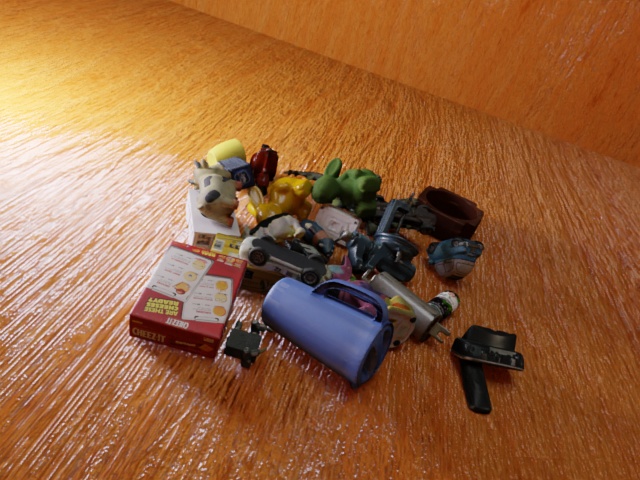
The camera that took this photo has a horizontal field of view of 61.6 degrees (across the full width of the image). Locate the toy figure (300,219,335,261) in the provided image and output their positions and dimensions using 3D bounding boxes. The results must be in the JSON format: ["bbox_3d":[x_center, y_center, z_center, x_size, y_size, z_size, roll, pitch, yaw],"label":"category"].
[{"bbox_3d":[-0.004,-0.004,1.349,0.064,0.057,0.155,26,10,-39],"label":"toy figure"}]

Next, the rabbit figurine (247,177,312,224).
[{"bbox_3d":[-0.115,-0.090,1.397,0.162,0.121,0.173,22,50,10],"label":"rabbit figurine"}]

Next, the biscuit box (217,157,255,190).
[{"bbox_3d":[-0.227,-0.179,1.439,0.063,0.059,0.203,-17,19,-14],"label":"biscuit box"}]

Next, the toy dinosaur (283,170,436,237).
[{"bbox_3d":[0.117,-0.119,1.574,0.472,0.105,0.198,27,35,22],"label":"toy dinosaur"}]

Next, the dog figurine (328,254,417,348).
[{"bbox_3d":[0.094,0.126,1.177,0.191,0.108,0.219,6,31,-19],"label":"dog figurine"}]

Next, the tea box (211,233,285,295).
[{"bbox_3d":[-0.160,0.054,1.181,0.170,0.068,0.098,17,35,-6],"label":"tea box"}]

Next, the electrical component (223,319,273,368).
[{"bbox_3d":[-0.135,0.190,1.007,0.078,0.045,0.102,21,31,1],"label":"electrical component"}]

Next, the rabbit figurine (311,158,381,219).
[{"bbox_3d":[0.058,-0.145,1.407,0.170,0.121,0.159,-4,46,-11],"label":"rabbit figurine"}]

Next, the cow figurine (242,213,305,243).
[{"bbox_3d":[-0.129,-0.015,1.281,0.167,0.068,0.098,-16,59,-27],"label":"cow figurine"}]

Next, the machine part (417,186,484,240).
[{"bbox_3d":[0.394,-0.077,1.671,0.201,0.087,0.201,28,31,14],"label":"machine part"}]

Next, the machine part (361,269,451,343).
[{"bbox_3d":[0.187,0.149,1.216,0.243,0.079,0.079,38,36,28],"label":"machine part"}]

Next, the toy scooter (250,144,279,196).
[{"bbox_3d":[-0.161,-0.222,1.550,0.075,0.135,0.184,8,32,-14],"label":"toy scooter"}]

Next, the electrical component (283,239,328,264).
[{"bbox_3d":[-0.045,0.036,1.259,0.119,0.047,0.075,12,26,-51],"label":"electrical component"}]

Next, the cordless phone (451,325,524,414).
[{"bbox_3d":[0.360,0.280,1.122,0.147,0.088,0.184,14,43,-9],"label":"cordless phone"}]

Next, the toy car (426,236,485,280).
[{"bbox_3d":[0.359,0.054,1.423,0.109,0.162,0.103,12,75,-26],"label":"toy car"}]

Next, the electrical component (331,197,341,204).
[{"bbox_3d":[0.023,-0.133,1.493,0.063,0.021,0.094,-20,45,-21],"label":"electrical component"}]

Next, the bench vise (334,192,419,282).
[{"bbox_3d":[0.163,-0.011,1.350,0.224,0.129,0.240,26,74,-5],"label":"bench vise"}]

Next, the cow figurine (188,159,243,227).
[{"bbox_3d":[-0.252,-0.119,1.276,0.127,0.085,0.195,17,32,-16],"label":"cow figurine"}]

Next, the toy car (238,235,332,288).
[{"bbox_3d":[-0.071,0.047,1.129,0.202,0.056,0.073,22,29,-1],"label":"toy car"}]

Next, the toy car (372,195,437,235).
[{"bbox_3d":[0.223,-0.072,1.463,0.202,0.053,0.089,13,49,-10],"label":"toy car"}]
